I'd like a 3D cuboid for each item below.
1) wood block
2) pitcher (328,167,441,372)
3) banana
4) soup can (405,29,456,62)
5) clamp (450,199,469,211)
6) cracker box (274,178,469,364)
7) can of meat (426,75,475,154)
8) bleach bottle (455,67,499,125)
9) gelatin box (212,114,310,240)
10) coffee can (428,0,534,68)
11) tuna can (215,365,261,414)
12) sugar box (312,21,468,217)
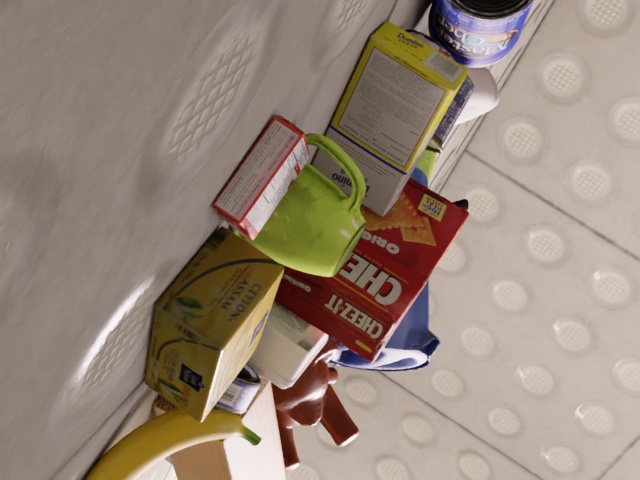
[{"bbox_3d":[-0.102,0.221,1.154,0.090,0.091,0.206,-52,153,-33],"label":"wood block"},{"bbox_3d":[0.061,0.032,1.283,0.145,0.149,0.243,126,-30,-68],"label":"pitcher"},{"bbox_3d":[-0.152,0.203,1.001,0.197,0.069,0.037,-23,-176,-16],"label":"banana"},{"bbox_3d":[0.087,-0.157,1.103,0.102,0.068,0.068,-56,173,-7],"label":"soup can"},{"bbox_3d":[0.079,-0.032,1.216,0.171,0.120,0.039,-40,165,-30],"label":"clamp"},{"bbox_3d":[0.039,0.002,1.092,0.213,0.164,0.072,-49,168,-49],"label":"cracker box"},{"bbox_3d":[0.110,-0.152,1.172,0.057,0.102,0.084,36,81,-43],"label":"can of meat"},{"bbox_3d":[0.155,-0.184,1.341,0.103,0.068,0.250,-24,177,19],"label":"bleach bottle"},{"bbox_3d":[-0.045,-0.049,0.842,0.089,0.030,0.073,-56,171,-5],"label":"gelatin box"},{"bbox_3d":[0.167,-0.249,1.098,0.103,0.103,0.140,-56,173,-7],"label":"coffee can"},{"bbox_3d":[-0.100,0.130,1.032,0.034,0.086,0.086,-59,173,5],"label":"tuna can"},{"bbox_3d":[0.063,-0.114,1.033,0.048,0.093,0.176,-50,171,-44],"label":"sugar box"}]
